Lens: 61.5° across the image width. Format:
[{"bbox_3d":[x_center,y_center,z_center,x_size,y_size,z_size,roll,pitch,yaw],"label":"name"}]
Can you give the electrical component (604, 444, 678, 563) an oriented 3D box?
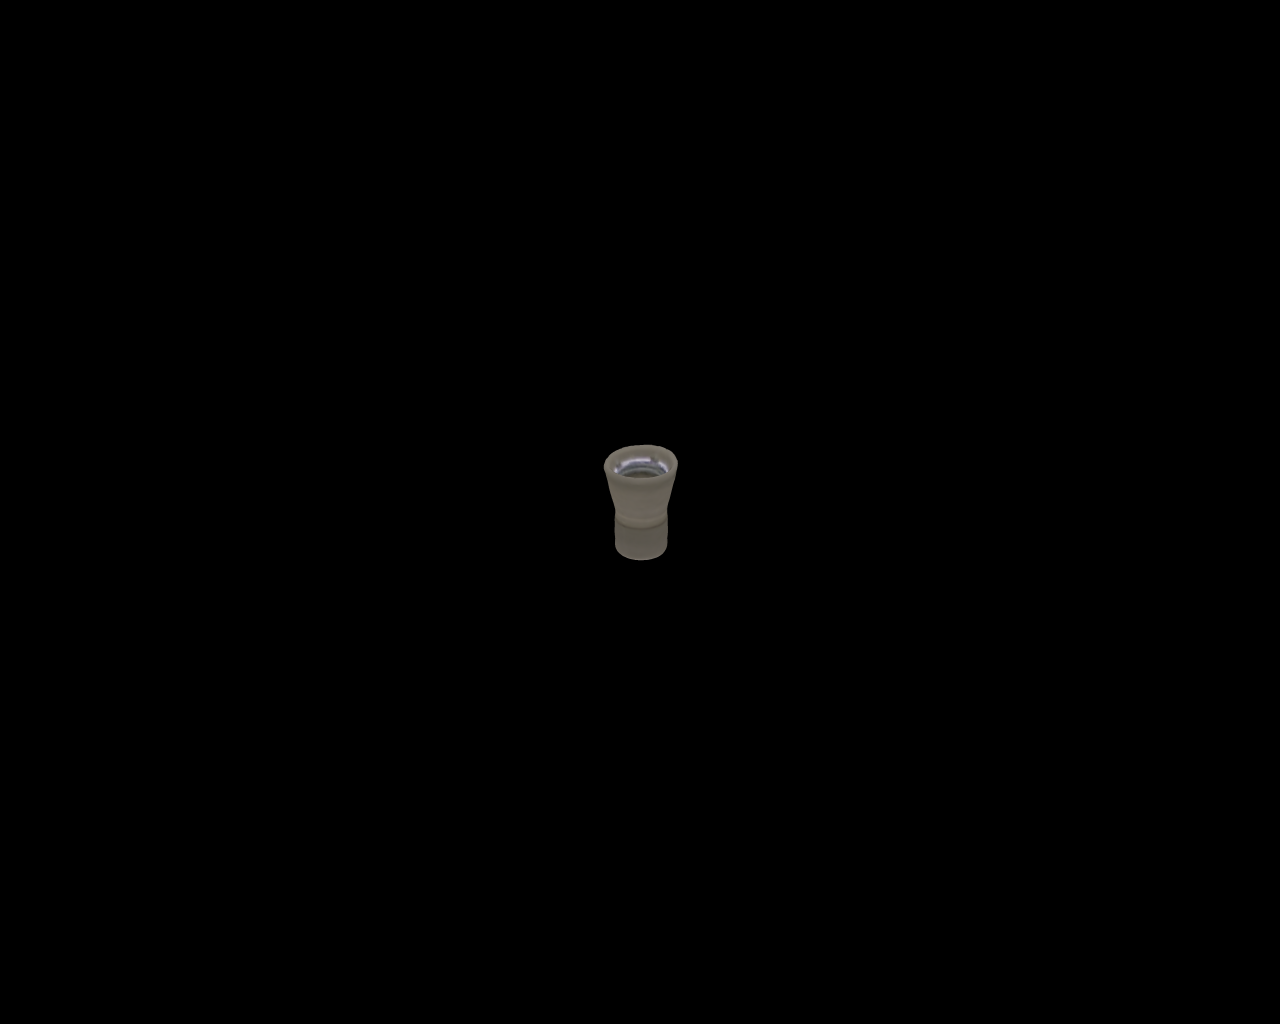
[{"bbox_3d":[0.001,-0.003,0.650,0.044,0.065,0.044,0,31,0],"label":"electrical component"}]
